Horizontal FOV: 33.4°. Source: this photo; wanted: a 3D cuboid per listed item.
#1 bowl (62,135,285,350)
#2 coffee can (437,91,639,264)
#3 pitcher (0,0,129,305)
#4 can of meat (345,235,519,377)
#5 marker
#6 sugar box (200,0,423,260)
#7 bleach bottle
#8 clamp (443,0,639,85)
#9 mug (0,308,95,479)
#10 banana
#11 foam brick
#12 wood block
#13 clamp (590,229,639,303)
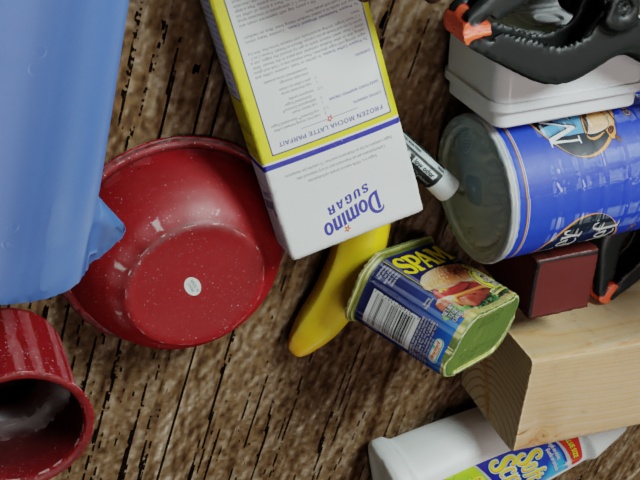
[{"bbox_3d":[-0.087,0.016,0.692,0.162,0.055,0.162,-12,125,-17],"label":"bowl"},{"bbox_3d":[0.166,-0.047,0.737,0.140,0.103,0.103,-12,125,-18],"label":"coffee can"},{"bbox_3d":[-0.171,-0.100,0.534,0.149,0.145,0.243,-29,140,-60],"label":"pitcher"},{"bbox_3d":[0.081,0.046,0.745,0.101,0.084,0.057,-16,133,-55],"label":"can of meat"},{"bbox_3d":[0.045,-0.069,0.703,0.121,0.020,0.020,39,100,-24],"label":"marker"},{"bbox_3d":[-0.004,-0.085,0.648,0.093,0.048,0.176,-20,116,-10],"label":"sugar box"},{"bbox_3d":[0.168,0.171,0.910,0.250,0.068,0.102,-21,128,-14],"label":"bleach bottle"},{"bbox_3d":[0.175,-0.135,0.632,0.209,0.036,0.164,-19,124,-11],"label":"clamp"},{"bbox_3d":[-0.205,0.091,0.669,0.117,0.081,0.093,33,103,-37],"label":"mug"},{"bbox_3d":[0.014,-0.002,0.742,0.069,0.037,0.198,2,121,0],"label":"banana"},{"bbox_3d":[0.160,0.012,0.790,0.053,0.078,0.051,-10,126,-17],"label":"foam brick"},{"bbox_3d":[0.231,0.092,0.868,0.205,0.090,0.091,-7,124,-20],"label":"wood block"},{"bbox_3d":[0.265,-0.028,0.837,0.120,0.039,0.172,12,112,-25],"label":"clamp"}]
